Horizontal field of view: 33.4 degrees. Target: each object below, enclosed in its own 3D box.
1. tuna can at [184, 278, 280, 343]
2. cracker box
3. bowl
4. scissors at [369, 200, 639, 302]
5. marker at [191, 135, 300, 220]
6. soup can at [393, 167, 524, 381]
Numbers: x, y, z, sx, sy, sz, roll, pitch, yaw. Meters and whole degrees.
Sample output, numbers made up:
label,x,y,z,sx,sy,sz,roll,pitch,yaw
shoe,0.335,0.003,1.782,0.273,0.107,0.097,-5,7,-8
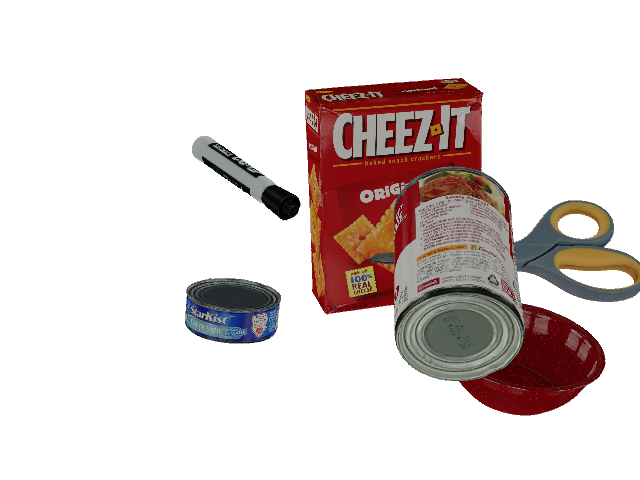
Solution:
label,x,y,z,sx,sy,sz,roll,pitch,yaw
tuna can,-0.080,0.063,0.967,0.086,0.034,0.086,6,16,-2
cracker box,0.073,-0.043,1.052,0.164,0.214,0.072,-6,22,-12
bowl,0.190,0.121,1.038,0.162,0.055,0.162,4,27,-2
scissors,0.137,-0.002,0.776,0.201,0.096,0.016,11,-41,-4
marker,-0.053,-0.045,0.753,0.020,0.020,0.121,0,25,-40
soup can,0.074,0.017,0.578,0.068,0.068,0.102,0,40,4
